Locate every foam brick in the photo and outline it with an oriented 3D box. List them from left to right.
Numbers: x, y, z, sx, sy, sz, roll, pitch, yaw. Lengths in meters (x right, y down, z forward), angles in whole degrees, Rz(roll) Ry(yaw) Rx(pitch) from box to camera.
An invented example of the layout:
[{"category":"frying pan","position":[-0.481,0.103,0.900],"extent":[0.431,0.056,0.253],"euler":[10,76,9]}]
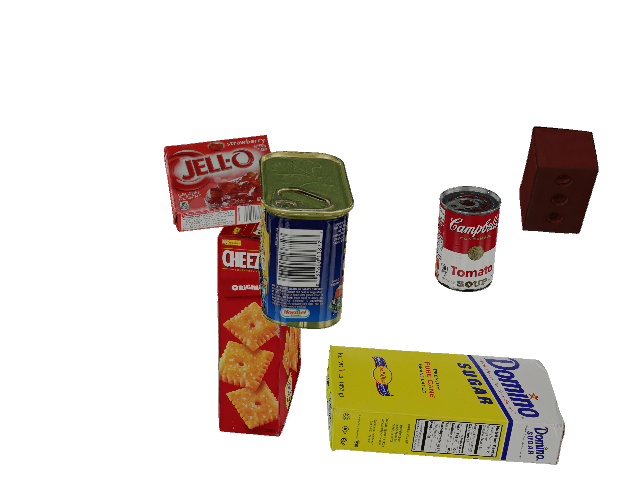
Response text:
[{"category":"foam brick","position":[0.205,-0.052,0.926],"extent":[0.053,0.051,0.078],"euler":[4,-44,2]}]

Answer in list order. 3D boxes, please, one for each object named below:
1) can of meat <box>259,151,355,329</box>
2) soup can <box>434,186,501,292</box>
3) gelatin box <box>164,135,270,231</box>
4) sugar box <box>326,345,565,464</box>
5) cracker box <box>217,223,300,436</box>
[{"category":"can of meat","position":[-0.012,-0.001,0.697],"extent":[0.057,0.084,0.102],"euler":[2,25,-6]},{"category":"soup can","position":[0.165,-0.002,1.206],"extent":[0.068,0.102,0.068],"euler":[0,28,0]},{"category":"gelatin box","position":[-0.082,-0.048,0.887],"extent":[0.089,0.073,0.030],"euler":[-7,-35,-10]},{"category":"sugar box","position":[0.094,0.127,0.836],"extent":[0.176,0.048,0.093],"euler":[2,27,-2]},{"category":"cracker box","position":[-0.057,0.066,1.092],"extent":[0.072,0.214,0.164],"euler":[5,23,5]}]
